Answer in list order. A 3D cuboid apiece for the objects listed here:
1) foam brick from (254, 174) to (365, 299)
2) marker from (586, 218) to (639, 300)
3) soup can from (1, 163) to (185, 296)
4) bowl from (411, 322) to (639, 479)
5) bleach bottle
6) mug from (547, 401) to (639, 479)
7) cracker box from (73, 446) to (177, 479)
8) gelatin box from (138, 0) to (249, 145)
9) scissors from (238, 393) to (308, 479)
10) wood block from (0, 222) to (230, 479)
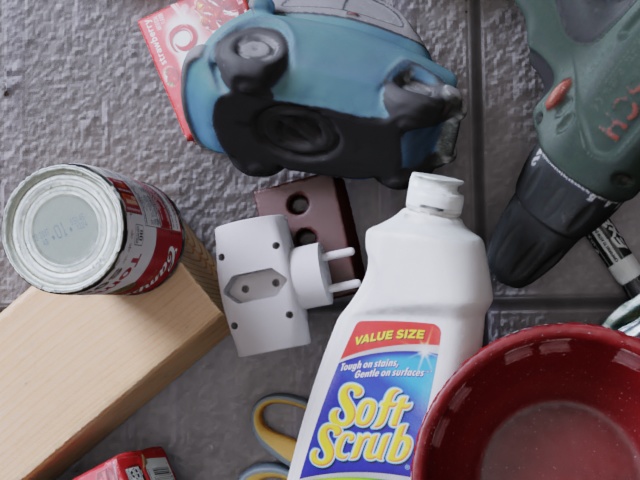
[{"bbox_3d":[-0.004,0.001,0.673,0.053,0.051,0.078,-14,84,9],"label":"foam brick"},{"bbox_3d":[0.174,-0.003,0.656,0.020,0.020,0.121,-33,81,7],"label":"marker"},{"bbox_3d":[-0.119,-0.004,0.577,0.068,0.102,0.068,0,87,9],"label":"soup can"},{"bbox_3d":[0.127,0.126,0.547,0.162,0.055,0.162,-1,79,5],"label":"bowl"},{"bbox_3d":[0.036,0.086,0.601,0.103,0.068,0.251,15,100,29],"label":"bleach bottle"},{"bbox_3d":[0.161,0.130,0.611,0.081,0.093,0.117,-38,107,2],"label":"mug"},{"bbox_3d":[-0.166,0.249,0.664,0.214,0.072,0.164,-29,75,13],"label":"cracker box"},{"bbox_3d":[-0.069,-0.117,0.702,0.073,0.030,0.089,-23,83,8],"label":"gelatin box"},{"bbox_3d":[0.030,0.177,0.675,0.202,0.016,0.096,37,96,10],"label":"scissors"},{"bbox_3d":[-0.155,0.077,0.678,0.206,0.090,0.091,-40,81,6],"label":"wood block"}]
